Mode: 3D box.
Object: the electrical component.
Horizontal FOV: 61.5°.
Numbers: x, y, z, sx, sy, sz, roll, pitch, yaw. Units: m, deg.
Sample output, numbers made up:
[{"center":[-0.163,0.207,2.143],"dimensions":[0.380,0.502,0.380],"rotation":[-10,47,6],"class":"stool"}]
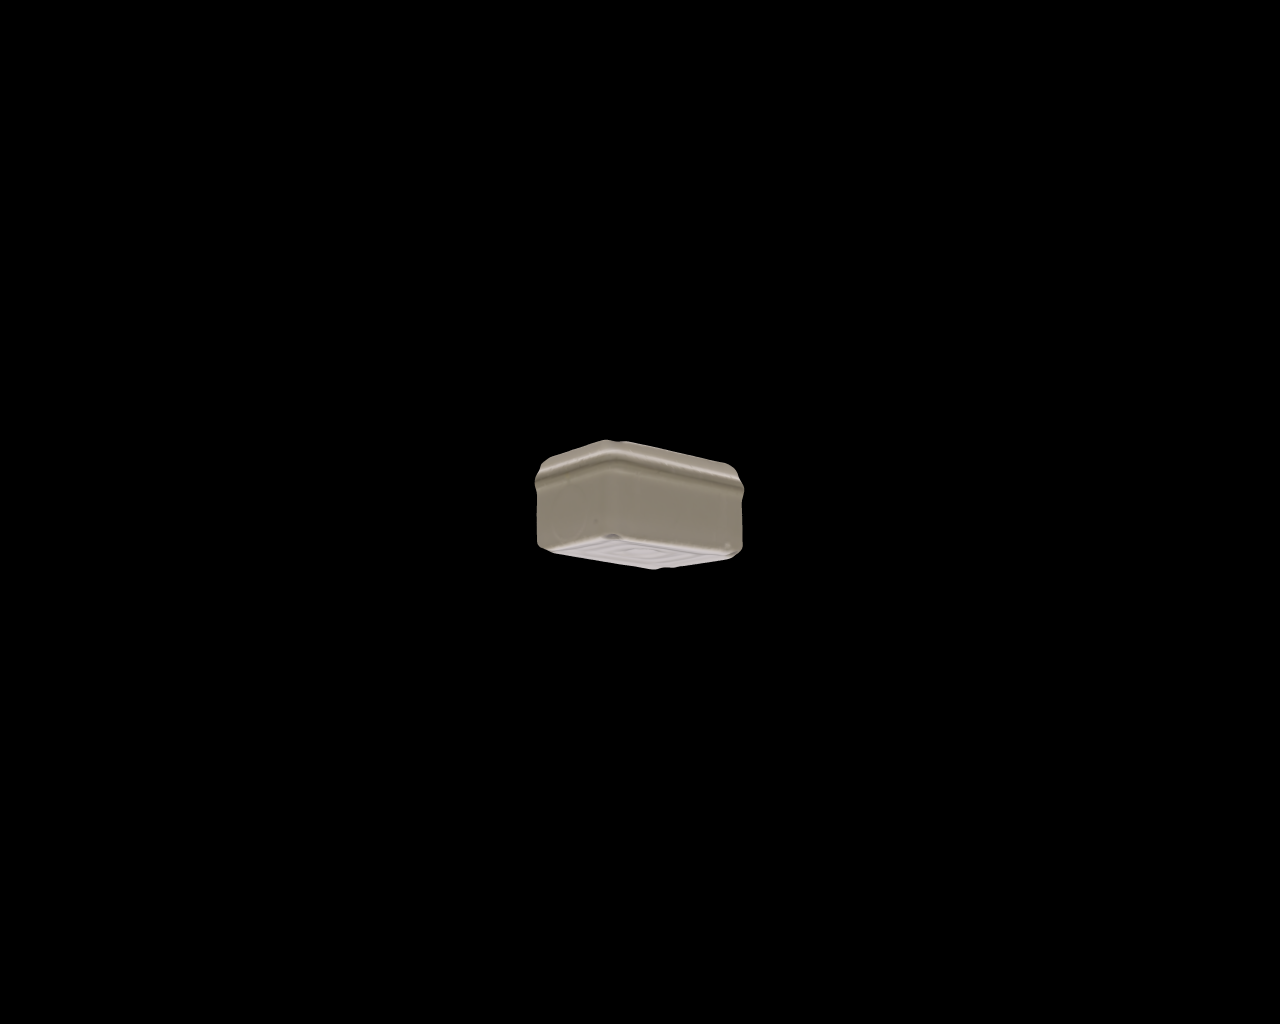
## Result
[{"center":[0.001,-0.003,0.650],"dimensions":[0.113,0.057,0.078],"rotation":[11,-16,-42],"class":"electrical component"}]
